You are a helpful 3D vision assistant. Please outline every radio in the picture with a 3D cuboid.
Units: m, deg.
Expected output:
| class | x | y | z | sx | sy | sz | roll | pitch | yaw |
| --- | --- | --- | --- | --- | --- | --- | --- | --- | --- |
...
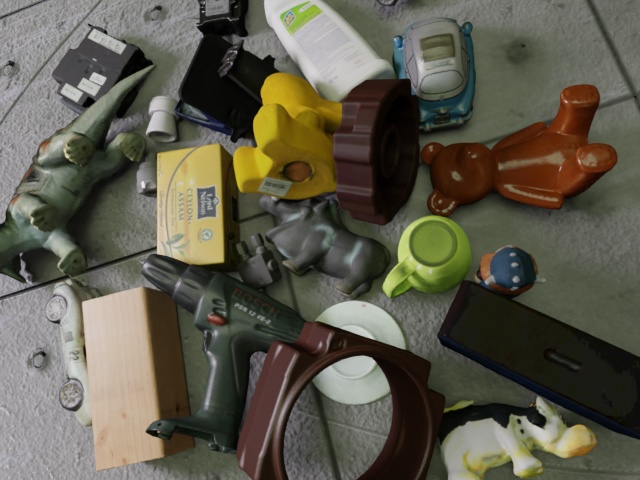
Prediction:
| class | x | y | z | sx | sy | sz | roll | pitch | yaw |
| --- | --- | --- | --- | --- | --- | --- | --- | --- | --- |
| radio | 0.246 | 0.129 | 0.582 | 0.230 | 0.131 | 0.073 | 26 | 83 | 17 |

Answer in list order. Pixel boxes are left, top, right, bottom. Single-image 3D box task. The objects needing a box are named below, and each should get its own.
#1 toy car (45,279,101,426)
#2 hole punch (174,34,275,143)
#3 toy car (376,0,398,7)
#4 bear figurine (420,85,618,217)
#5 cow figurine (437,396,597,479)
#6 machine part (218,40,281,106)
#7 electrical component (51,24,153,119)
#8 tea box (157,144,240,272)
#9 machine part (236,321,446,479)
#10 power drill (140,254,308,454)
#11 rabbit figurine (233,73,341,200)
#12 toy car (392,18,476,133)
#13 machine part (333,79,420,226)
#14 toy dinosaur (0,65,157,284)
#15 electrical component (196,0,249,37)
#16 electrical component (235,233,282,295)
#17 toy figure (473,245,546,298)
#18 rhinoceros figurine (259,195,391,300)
| class | x | y | z | sx | sy | sz | roll | pitch | yaw |
| --- | --- | --- | --- | --- | --- | --- | --- | --- | --- |
| toy car | -0.316 | 0.147 | 0.726 | 0.056 | 0.073 | 0.202 | -20 | 74 | 10 |
| hole punch | -0.142 | -0.215 | 0.779 | 0.115 | 0.092 | 0.142 | 26 | 77 | -22 |
| toy car | 0.053 | -0.398 | 0.791 | 0.202 | 0.053 | 0.089 | 24 | 63 | 15 |
| bear figurine | 0.225 | -0.099 | 0.647 | 0.196 | 0.131 | 0.120 | -1 | 66 | 6 |
| cow figurine | 0.212 | 0.217 | 0.603 | 0.167 | 0.068 | 0.098 | -19 | 53 | 5 |
| machine part | -0.075 | -0.210 | 0.744 | 0.138 | 0.039 | 0.084 | 38 | 83 | -25 |
| electrical component | -0.344 | -0.254 | 0.838 | 0.115 | 0.058 | 0.134 | 31 | 85 | 19 |
| tea box | -0.168 | -0.039 | 0.743 | 0.098 | 0.068 | 0.169 | -9 | 74 | 10 |
| machine part | 0.026 | 0.203 | 0.585 | 0.201 | 0.087 | 0.201 | 22 | 80 | -20 |
| power drill | -0.136 | 0.138 | 0.646 | 0.232 | 0.086 | 0.207 | 19 | 55 | -8 |
| rabbit figurine | -0.024 | -0.145 | 0.677 | 0.162 | 0.121 | 0.173 | 3 | 53 | -19 |
| toy car | 0.149 | -0.230 | 0.705 | 0.109 | 0.103 | 0.161 | -6 | 74 | 11 |
| machine part | 0.071 | -0.109 | 0.653 | 0.056 | 0.179 | 0.179 | 10 | 79 | 25 |
| toy dinosaur | -0.379 | -0.084 | 0.776 | 0.192 | 0.131 | 0.405 | 14 | 67 | 34 |
| electrical component | -0.149 | -0.373 | 0.831 | 0.075 | 0.047 | 0.119 | -1 | 78 | 11 |
| electrical component | -0.079 | 0.041 | 0.709 | 0.063 | 0.021 | 0.094 | -22 | 89 | 43 |
| toy figure | 0.207 | 0.037 | 0.601 | 0.064 | 0.154 | 0.058 | -28 | 75 | 5 |
| rhinoceros figurine | -0.001 | -0.002 | 0.697 | 0.190 | 0.073 | 0.112 | 31 | 86 | 17 |
